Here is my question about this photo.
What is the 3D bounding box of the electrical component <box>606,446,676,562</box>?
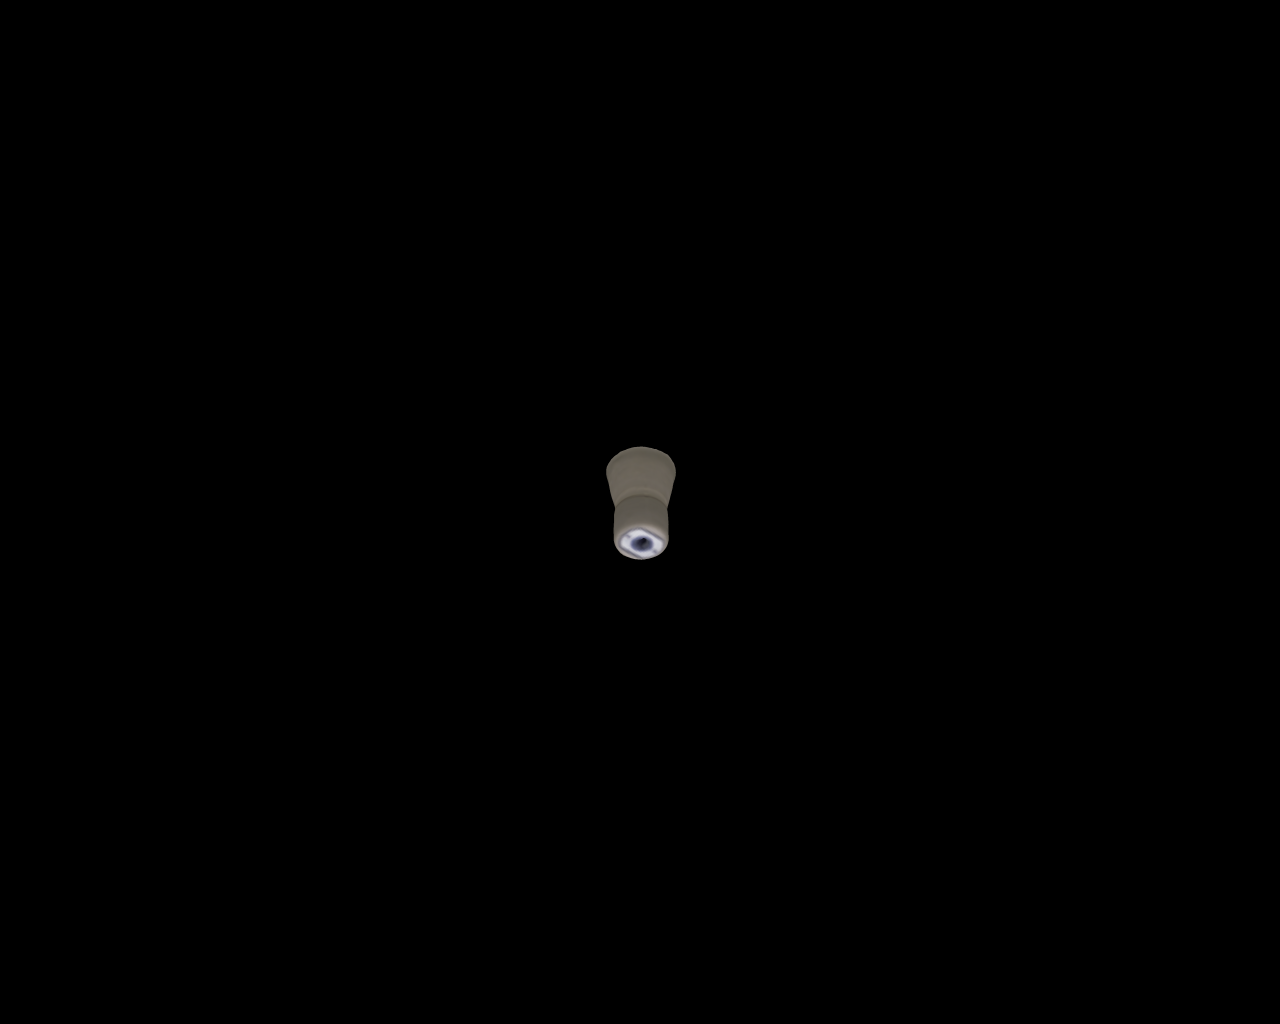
[{"bbox_3d":[0.001,-0.003,0.650,0.044,0.065,0.044,0,-43,0],"label":"electrical component"}]
